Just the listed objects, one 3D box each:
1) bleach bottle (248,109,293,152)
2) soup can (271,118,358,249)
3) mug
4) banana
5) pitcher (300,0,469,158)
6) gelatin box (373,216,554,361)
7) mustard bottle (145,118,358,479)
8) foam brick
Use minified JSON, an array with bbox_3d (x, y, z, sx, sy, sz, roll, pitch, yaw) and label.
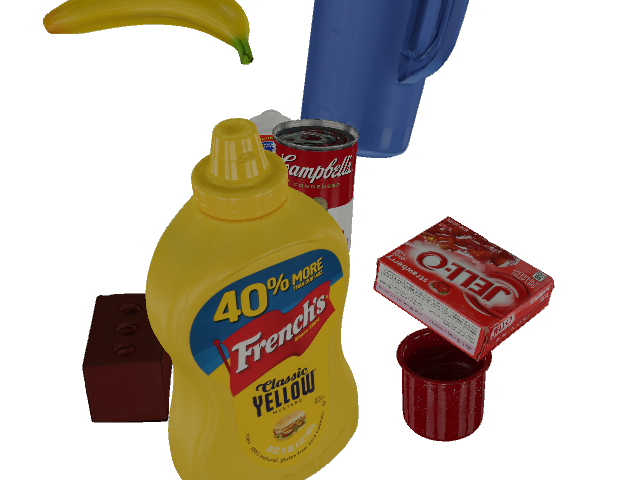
[{"bbox_3d":[-0.058,-0.064,1.075,0.102,0.068,0.251,2,33,-4],"label":"bleach bottle"},{"bbox_3d":[-0.007,-0.039,0.855,0.068,0.102,0.068,2,25,-1],"label":"soup can"},{"bbox_3d":[0.130,0.140,1.072,0.093,0.081,0.117,21,39,34],"label":"mug"},{"bbox_3d":[-0.142,-0.197,0.926,0.198,0.037,0.069,10,48,15],"label":"banana"},{"bbox_3d":[0.058,-0.202,0.996,0.145,0.243,0.149,11,17,3],"label":"pitcher"},{"bbox_3d":[0.091,0.028,0.678,0.089,0.030,0.073,34,45,31],"label":"gelatin box"},{"bbox_3d":[-0.031,0.031,0.491,0.096,0.192,0.058,-21,39,-23],"label":"mustard bottle"},{"bbox_3d":[-0.129,0.079,0.727,0.053,0.051,0.078,-2,34,-3],"label":"foam brick"}]
